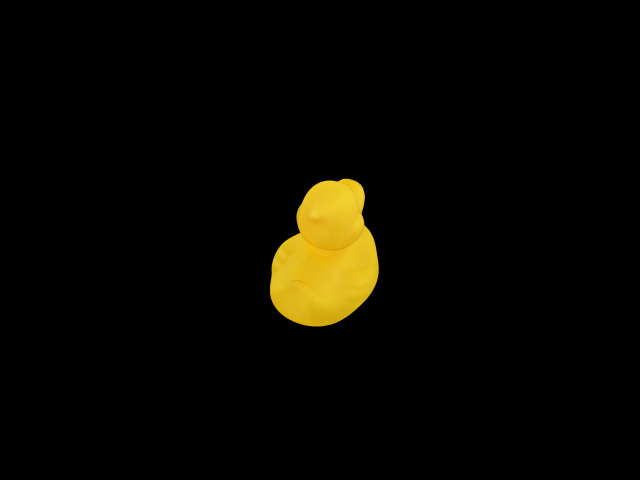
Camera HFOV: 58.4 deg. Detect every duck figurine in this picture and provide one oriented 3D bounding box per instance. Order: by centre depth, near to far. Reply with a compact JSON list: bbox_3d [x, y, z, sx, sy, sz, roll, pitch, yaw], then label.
[{"bbox_3d":[0.004,0.001,0.400,0.077,0.086,0.105,20,50,18],"label":"duck figurine"}]
